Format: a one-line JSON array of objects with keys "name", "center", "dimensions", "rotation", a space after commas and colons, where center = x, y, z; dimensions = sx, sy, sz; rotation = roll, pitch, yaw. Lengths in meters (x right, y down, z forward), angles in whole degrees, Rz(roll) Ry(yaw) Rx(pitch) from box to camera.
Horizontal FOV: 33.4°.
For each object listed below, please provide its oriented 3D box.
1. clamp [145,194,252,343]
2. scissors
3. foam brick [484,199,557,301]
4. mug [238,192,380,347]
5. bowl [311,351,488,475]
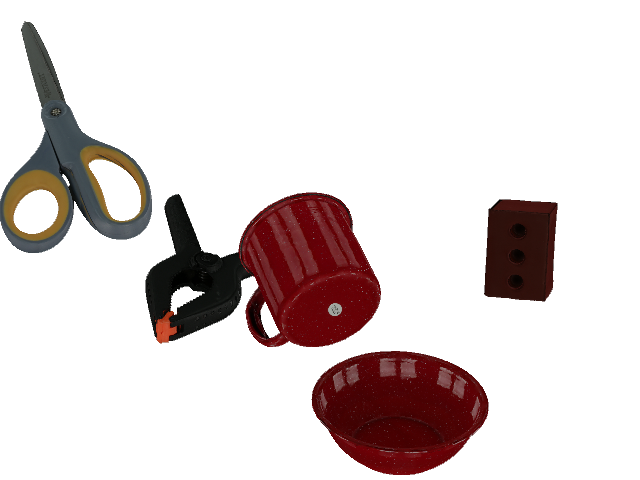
[{"name": "clamp", "center": [-0.123, 0.026, 1.073], "dimensions": [0.165, 0.036, 0.209], "rotation": [20, 38, 16]}, {"name": "scissors", "center": [-0.176, -0.063, 0.657], "dimensions": [0.096, 0.202, 0.016], "rotation": [-30, -33, -21]}, {"name": "foam brick", "center": [0.170, 0.008, 0.906], "dimensions": [0.053, 0.078, 0.051], "rotation": [4, 15, 19]}, {"name": "mug", "center": [-0.014, 0.033, 0.802], "dimensions": [0.117, 0.081, 0.093], "rotation": [-44, -44, 19]}, {"name": "bowl", "center": [0.073, 0.167, 0.987], "dimensions": [0.162, 0.055, 0.162], "rotation": [0, 27, 0]}]
